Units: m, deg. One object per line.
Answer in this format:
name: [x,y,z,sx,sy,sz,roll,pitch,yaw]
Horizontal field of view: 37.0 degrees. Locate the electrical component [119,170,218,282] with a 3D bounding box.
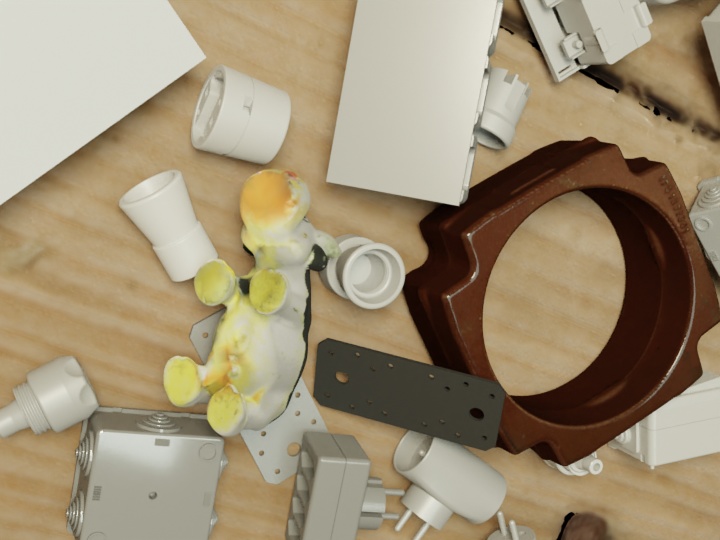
electrical component: [-0.120,-0.026,0.692,0.044,0.044,0.065,-32,114,-13]

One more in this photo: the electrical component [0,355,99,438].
electrical component: [-0.200,0.084,0.678,0.062,0.043,0.043,-27,108,-14]

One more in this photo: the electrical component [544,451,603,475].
electrical component: [0.163,0.140,0.820,0.035,0.061,0.035,-4,100,-21]

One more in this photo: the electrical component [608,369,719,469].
electrical component: [0.238,0.112,0.845,0.096,0.062,0.061,-7,102,-20]

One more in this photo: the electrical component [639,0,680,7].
electrical component: [0.238,-0.230,0.787,0.095,0.059,0.053,-22,106,-17]

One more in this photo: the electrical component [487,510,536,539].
electrical component: [0.117,0.219,0.807,0.043,0.077,0.079,-19,105,-17]

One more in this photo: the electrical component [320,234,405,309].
electrical component: [0.000,0.000,0.735,0.045,0.055,0.045,-4,100,-21]

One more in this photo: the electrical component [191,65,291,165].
electrical component: [-0.076,-0.098,0.690,0.047,0.055,0.055,15,93,-27]

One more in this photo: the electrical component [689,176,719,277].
electrical component: [0.313,-0.031,0.829,0.099,0.100,0.048,56,47,-20]

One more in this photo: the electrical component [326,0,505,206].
electrical component: [0.038,-0.124,0.712,0.089,0.062,0.150,11,96,9]

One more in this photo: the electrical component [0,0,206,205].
electrical component: [-0.202,-0.116,0.633,0.186,0.060,0.105,-38,110,-11]

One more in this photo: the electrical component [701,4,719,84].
electrical component: [0.326,-0.139,0.799,0.061,0.089,0.150,-47,127,-23]

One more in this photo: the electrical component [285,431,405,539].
electrical component: [-0.005,0.163,0.758,0.076,0.047,0.083,7,102,-18]

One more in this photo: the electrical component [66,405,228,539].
electrical component: [-0.140,0.141,0.708,0.100,0.048,0.099,8,97,-22]

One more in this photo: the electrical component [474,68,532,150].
electrical component: [0.097,-0.115,0.763,0.040,0.040,0.046,30,82,-23]

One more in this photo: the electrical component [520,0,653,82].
electrical component: [0.153,-0.205,0.756,0.079,0.063,0.121,-33,109,-13]

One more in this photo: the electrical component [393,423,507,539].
electrical component: [0.056,0.164,0.792,0.077,0.043,0.079,38,85,-23]
